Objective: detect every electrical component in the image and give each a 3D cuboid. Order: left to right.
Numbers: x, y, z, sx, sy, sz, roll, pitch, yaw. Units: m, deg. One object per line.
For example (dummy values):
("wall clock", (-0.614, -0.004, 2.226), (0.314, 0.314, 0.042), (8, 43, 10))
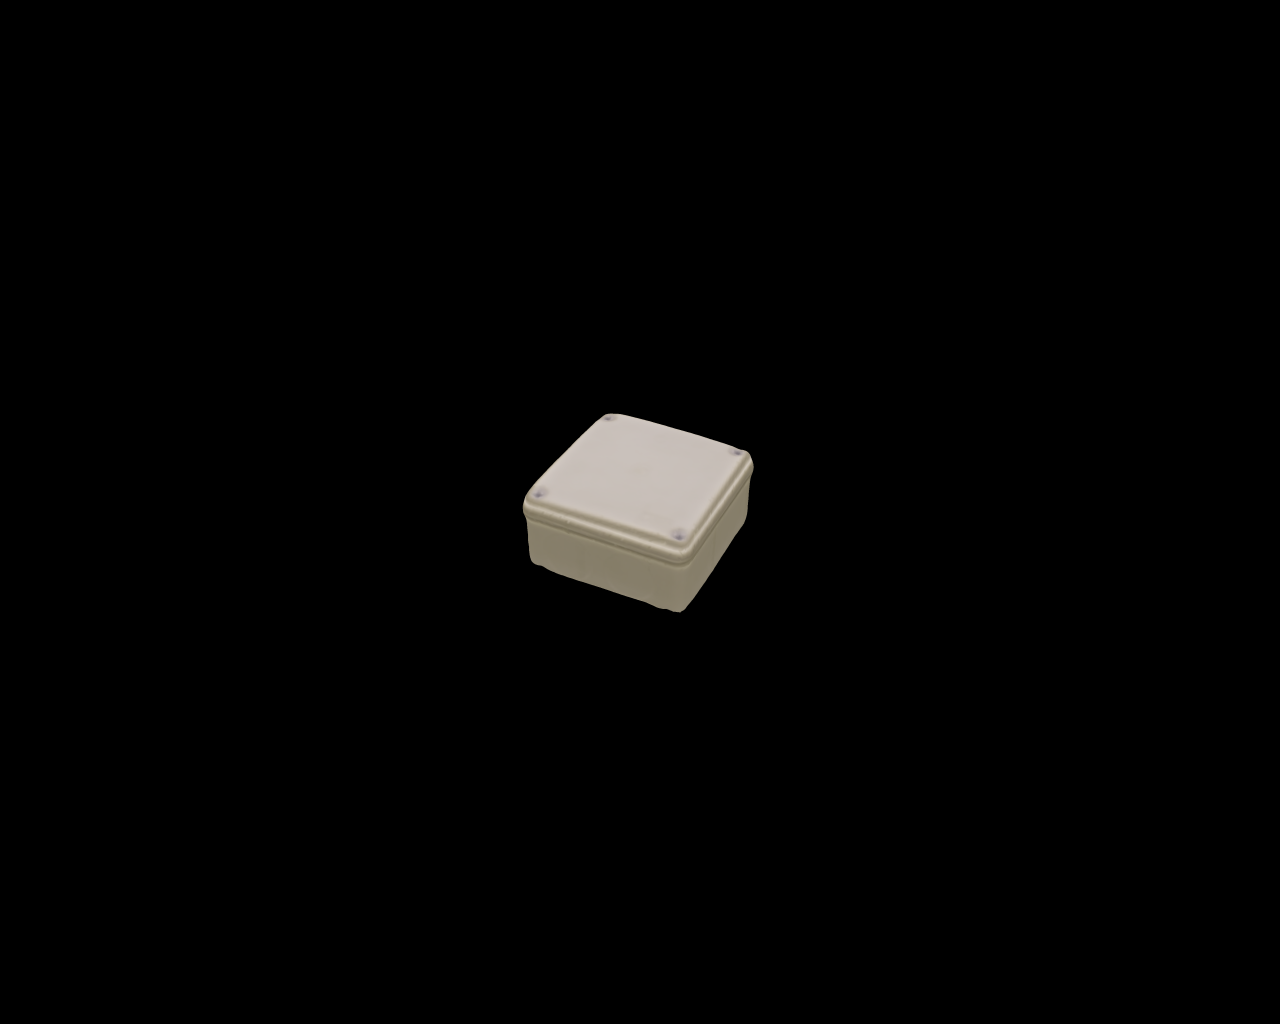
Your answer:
("electrical component", (0.001, -0.003, 0.650), (0.109, 0.056, 0.109), (17, 42, 21))
